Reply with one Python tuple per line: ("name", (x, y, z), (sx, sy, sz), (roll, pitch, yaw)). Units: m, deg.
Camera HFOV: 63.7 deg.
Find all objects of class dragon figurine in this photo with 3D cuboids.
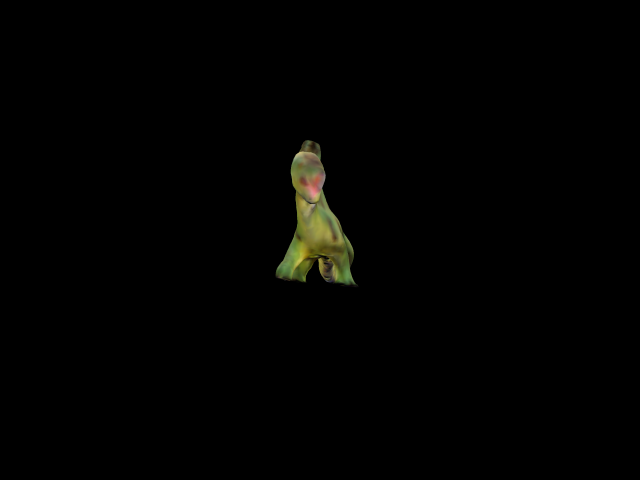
("dragon figurine", (0.003, -0.043, 0.850), (0.122, 0.244, 0.408), (0, -5, 4))
